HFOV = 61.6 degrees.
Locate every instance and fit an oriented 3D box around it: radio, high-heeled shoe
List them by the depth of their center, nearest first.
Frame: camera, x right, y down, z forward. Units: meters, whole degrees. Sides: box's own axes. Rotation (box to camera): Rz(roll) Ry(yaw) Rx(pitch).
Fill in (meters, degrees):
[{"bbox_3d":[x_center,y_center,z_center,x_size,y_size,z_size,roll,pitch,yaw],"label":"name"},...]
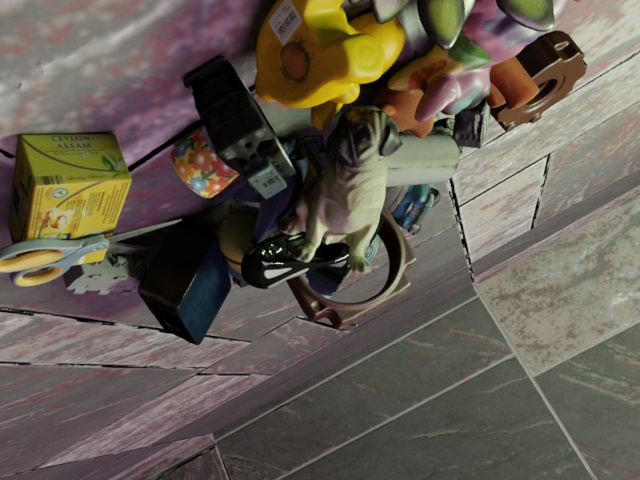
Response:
[{"bbox_3d":[-0.002,-0.002,0.770,0.249,0.086,0.145,-31,165,-16],"label":"high-heeled shoe"},{"bbox_3d":[-0.210,0.077,0.866,0.229,0.073,0.131,95,19,-65],"label":"radio"}]

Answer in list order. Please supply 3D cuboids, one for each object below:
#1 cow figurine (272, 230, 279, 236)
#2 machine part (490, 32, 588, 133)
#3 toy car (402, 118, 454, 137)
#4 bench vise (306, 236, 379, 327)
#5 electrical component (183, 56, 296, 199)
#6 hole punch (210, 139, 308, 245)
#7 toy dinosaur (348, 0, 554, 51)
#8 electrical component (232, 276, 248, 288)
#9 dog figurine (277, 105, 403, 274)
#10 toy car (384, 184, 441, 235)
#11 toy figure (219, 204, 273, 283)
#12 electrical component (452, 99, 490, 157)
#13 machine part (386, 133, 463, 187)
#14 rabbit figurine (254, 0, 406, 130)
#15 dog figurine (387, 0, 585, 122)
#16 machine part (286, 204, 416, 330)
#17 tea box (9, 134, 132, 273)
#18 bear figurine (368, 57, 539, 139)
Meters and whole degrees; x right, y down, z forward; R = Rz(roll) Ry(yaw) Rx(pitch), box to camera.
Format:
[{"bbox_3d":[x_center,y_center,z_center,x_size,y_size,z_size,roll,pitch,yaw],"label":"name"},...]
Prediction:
[{"bbox_3d":[-0.071,0.012,0.980,0.167,0.068,0.098,-24,162,-6],"label":"cow figurine"},{"bbox_3d":[0.356,-0.258,0.893,0.179,0.056,0.179,-24,158,-11],"label":"machine part"},{"bbox_3d":[0.171,-0.156,0.901,0.202,0.056,0.073,-14,155,-32],"label":"toy car"},{"bbox_3d":[0.041,0.038,1.046,0.129,0.223,0.240,16,177,6],"label":"bench vise"},{"bbox_3d":[-0.081,-0.113,0.583,0.058,0.134,0.114,-31,157,6],"label":"electrical component"},{"bbox_3d":[-0.065,-0.066,0.720,0.116,0.092,0.142,-37,-177,28],"label":"hole punch"},{"bbox_3d":[0.149,-0.269,0.417,0.472,0.105,0.198,-20,124,1],"label":"toy dinosaur"},{"bbox_3d":[-0.135,0.067,1.020,0.063,0.094,0.021,-19,116,-24],"label":"electrical component"},{"bbox_3d":[0.033,-0.078,0.660,0.121,0.172,0.190,8,112,-22],"label":"dog figurine"},{"bbox_3d":[0.140,-0.085,0.949,0.103,0.162,0.109,23,119,-13],"label":"toy car"},{"bbox_3d":[-0.111,0.018,0.832,0.082,0.089,0.180,10,150,-2],"label":"toy figure"},{"bbox_3d":[0.235,-0.178,0.836,0.119,0.048,0.075,74,34,-48],"label":"electrical component"},{"bbox_3d":[0.122,-0.116,0.775,0.243,0.079,0.079,-10,153,-39],"label":"machine part"},{"bbox_3d":[0.023,-0.189,0.568,0.173,0.122,0.162,-31,169,-41],"label":"rabbit figurine"},{"bbox_3d":[0.158,-0.233,0.569,0.219,0.109,0.191,-42,140,15],"label":"dog figurine"},{"bbox_3d":[0.040,0.029,0.890,0.201,0.201,0.087,-27,166,-12],"label":"machine part"},{"bbox_3d":[-0.283,-0.038,0.599,0.098,0.068,0.169,-9,152,-40],"label":"tea box"},{"bbox_3d":[0.163,-0.188,0.717,0.196,0.132,0.120,-38,-168,7],"label":"bear figurine"}]
